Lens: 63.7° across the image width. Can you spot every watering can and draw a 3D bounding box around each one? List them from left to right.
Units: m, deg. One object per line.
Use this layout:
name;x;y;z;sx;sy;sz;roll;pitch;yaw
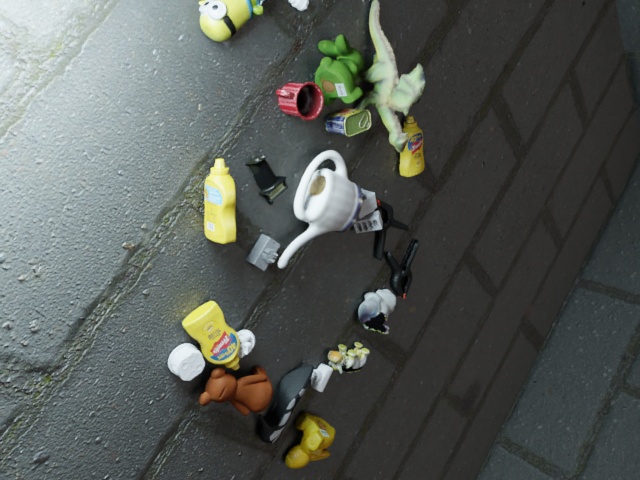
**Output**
watering can;0.004;-0.072;1.430;0.223;0.105;0.348;20;89;-46

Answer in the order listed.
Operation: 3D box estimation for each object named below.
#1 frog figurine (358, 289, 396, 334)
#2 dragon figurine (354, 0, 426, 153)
frog figurine;0.193;0.223;1.734;0.135;0.122;0.163;55;30;-31
dragon figurine;0.205;-0.442;1.406;0.123;0.245;0.403;-16;117;-33
